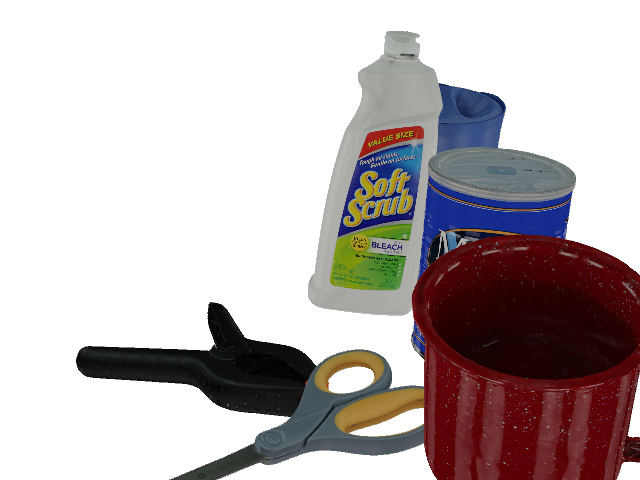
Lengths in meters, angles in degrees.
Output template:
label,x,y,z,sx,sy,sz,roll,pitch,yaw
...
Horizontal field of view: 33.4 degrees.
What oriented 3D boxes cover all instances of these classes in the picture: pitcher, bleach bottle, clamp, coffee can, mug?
label,x,y,z,sx,sy,sz,roll,pitch,yaw
pitcher,0.123,-0.044,1.193,0.149,0.243,0.145,-6,28,-16
bleach bottle,0.051,-0.061,0.955,0.102,0.251,0.068,6,19,1
clamp,-0.072,0.099,0.884,0.210,0.036,0.164,11,21,31
coffee can,0.122,0.014,0.769,0.103,0.140,0.103,3,22,-1
mug,0.094,0.058,0.421,0.117,0.081,0.093,7,36,14

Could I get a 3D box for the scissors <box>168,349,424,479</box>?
label,x,y,z,sx,sy,sz,roll,pitch,yaw
scissors,-0.026,0.107,0.630,0.201,0.016,0.096,-8,32,-13
